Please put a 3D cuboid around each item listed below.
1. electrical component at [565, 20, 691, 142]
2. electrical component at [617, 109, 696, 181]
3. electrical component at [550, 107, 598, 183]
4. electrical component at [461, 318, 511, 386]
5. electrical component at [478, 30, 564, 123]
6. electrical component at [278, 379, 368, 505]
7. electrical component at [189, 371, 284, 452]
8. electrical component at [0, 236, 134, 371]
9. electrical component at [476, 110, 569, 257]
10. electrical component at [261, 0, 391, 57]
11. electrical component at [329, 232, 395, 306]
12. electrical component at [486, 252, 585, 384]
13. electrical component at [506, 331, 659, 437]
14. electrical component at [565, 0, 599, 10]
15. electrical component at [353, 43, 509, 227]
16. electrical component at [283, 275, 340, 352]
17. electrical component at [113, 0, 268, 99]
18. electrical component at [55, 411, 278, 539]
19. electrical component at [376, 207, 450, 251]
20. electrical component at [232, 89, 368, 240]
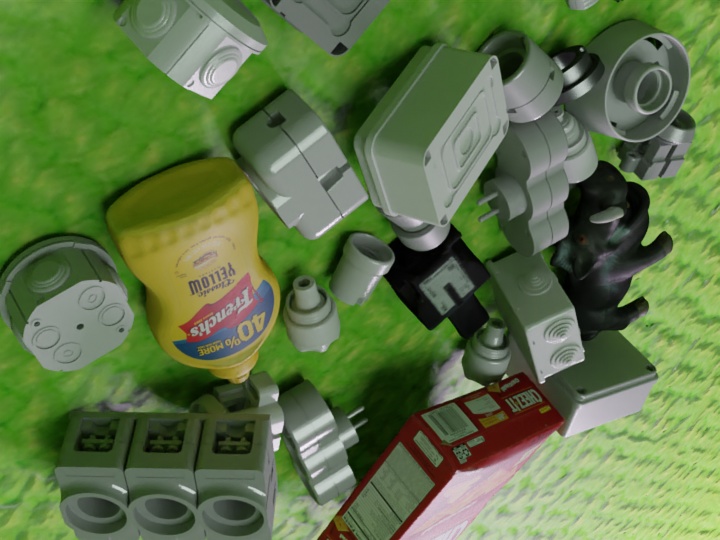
[{"bbox_3d":[0.220,-0.154,0.885,0.099,0.064,0.099,-13,119,-25],"label":"electrical component"},{"bbox_3d":[0.266,-0.114,0.954,0.066,0.048,0.055,-9,138,-32],"label":"electrical component"},{"bbox_3d":[0.171,-0.106,0.888,0.040,0.040,0.078,-39,140,-4],"label":"electrical component"},{"bbox_3d":[0.120,0.074,1.004,0.043,0.043,0.062,-12,131,-31],"label":"electrical component"},{"bbox_3d":[0.116,-0.145,0.801,0.055,0.055,0.047,-48,136,8],"label":"electrical component"},{"bbox_3d":[-0.026,0.144,0.943,0.074,0.052,0.138,-30,139,-14],"label":"electrical component"},{"bbox_3d":[-0.101,0.123,0.862,0.057,0.058,0.078,-13,132,-33],"label":"electrical component"},{"bbox_3d":[-0.192,0.022,0.705,0.080,0.051,0.080,-22,136,-23],"label":"electrical component"},{"bbox_3d":[0.127,-0.064,0.881,0.074,0.052,0.138,-29,138,-15],"label":"electrical component"},{"bbox_3d":[-0.013,-0.198,0.648,0.113,0.057,0.078,-49,139,9],"label":"electrical component"},{"bbox_3d":[0.000,0.000,0.848,0.040,0.040,0.046,2,129,-39],"label":"electrical component"},{"bbox_3d":[0.158,0.038,0.962,0.048,0.099,0.099,-24,138,-1],"label":"electrical component"},{"bbox_3d":[0.212,0.096,1.047,0.109,0.108,0.056,-13,134,-30],"label":"electrical component"},{"bbox_3d":[0.159,-0.224,0.772,0.043,0.043,0.081,-35,140,-8],"label":"electrical component"},{"bbox_3d":[0.052,-0.096,0.758,0.113,0.057,0.078,-56,147,-28],"label":"electrical component"},{"bbox_3d":[-0.039,0.032,0.841,0.043,0.043,0.062,-27,136,-18],"label":"electrical component"},{"bbox_3d":[-0.097,-0.141,0.616,0.051,0.080,0.080,-46,140,13],"label":"electrical component"},{"bbox_3d":[-0.141,0.158,0.802,0.150,0.061,0.089,1,132,2],"label":"electrical component"},{"bbox_3d":[0.042,-0.046,0.835,0.045,0.045,0.055,-41,140,-1],"label":"electrical component"},{"bbox_3d":[-0.043,-0.068,0.741,0.059,0.053,0.095,-39,140,-4],"label":"electrical component"}]
